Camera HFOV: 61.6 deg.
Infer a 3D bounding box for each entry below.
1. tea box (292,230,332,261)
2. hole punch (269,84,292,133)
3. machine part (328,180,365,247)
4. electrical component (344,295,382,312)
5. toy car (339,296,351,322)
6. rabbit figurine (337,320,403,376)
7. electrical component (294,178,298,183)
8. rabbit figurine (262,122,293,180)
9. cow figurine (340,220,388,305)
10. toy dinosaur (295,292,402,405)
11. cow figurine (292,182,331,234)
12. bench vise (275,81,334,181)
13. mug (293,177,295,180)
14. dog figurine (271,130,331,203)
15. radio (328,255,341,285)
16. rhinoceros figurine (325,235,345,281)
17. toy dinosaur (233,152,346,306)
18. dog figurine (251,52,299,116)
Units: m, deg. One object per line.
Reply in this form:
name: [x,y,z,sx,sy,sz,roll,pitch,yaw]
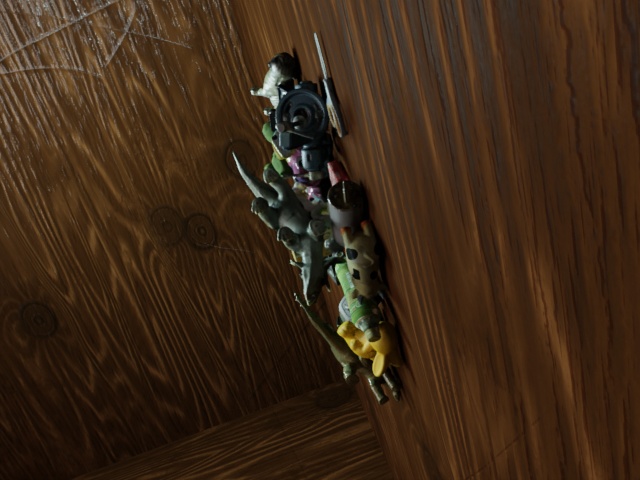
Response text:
tea box: [-0.003,-0.005,1.533,0.068,0.170,0.098,-125,18,-68]
hole punch: [-0.069,-0.338,1.407,0.142,0.116,0.092,97,-179,-69]
machine part: [0.060,-0.054,1.181,0.243,0.079,0.079,77,172,-62]
electrical component: [0.108,0.155,1.352,0.045,0.102,0.078,49,160,-14]
toy car: [0.107,0.201,1.501,0.109,0.103,0.162,75,176,-46]
rabbit figurine: [0.137,0.251,1.328,0.162,0.122,0.173,69,156,7]
electrical component: [-0.041,-0.197,1.513,0.048,0.119,0.074,30,153,32]
rabbit figurine: [-0.098,-0.277,1.572,0.170,0.159,0.121,66,164,5]
cow figurine: [0.098,0.058,1.182,0.194,0.085,0.127,81,175,-60]
toy dinosaur: [0.093,0.317,1.521,0.470,0.105,0.199,48,-175,-28]
cow figurine: [-0.025,-0.062,1.370,0.167,0.098,0.068,41,171,17]
bench vise: [-0.041,-0.227,1.158,0.240,0.129,0.223,-44,-38,-67]
mug: [-0.032,-0.216,1.658,0.107,0.081,0.109,-146,51,-63]
dog figurine: [-0.030,-0.190,1.420,0.192,0.108,0.219,43,168,24]
radio: [0.052,0.057,1.710,0.230,0.073,0.131,-125,18,-79]
rhinoceros figurine: [0.074,0.060,1.436,0.190,0.073,0.112,59,-161,-44]
toy dinosaur: [-0.070,-0.041,1.284,0.405,0.131,0.192,57,175,26]
dog figurine: [-0.089,-0.408,1.465,0.172,0.121,0.191,38,165,-17]
